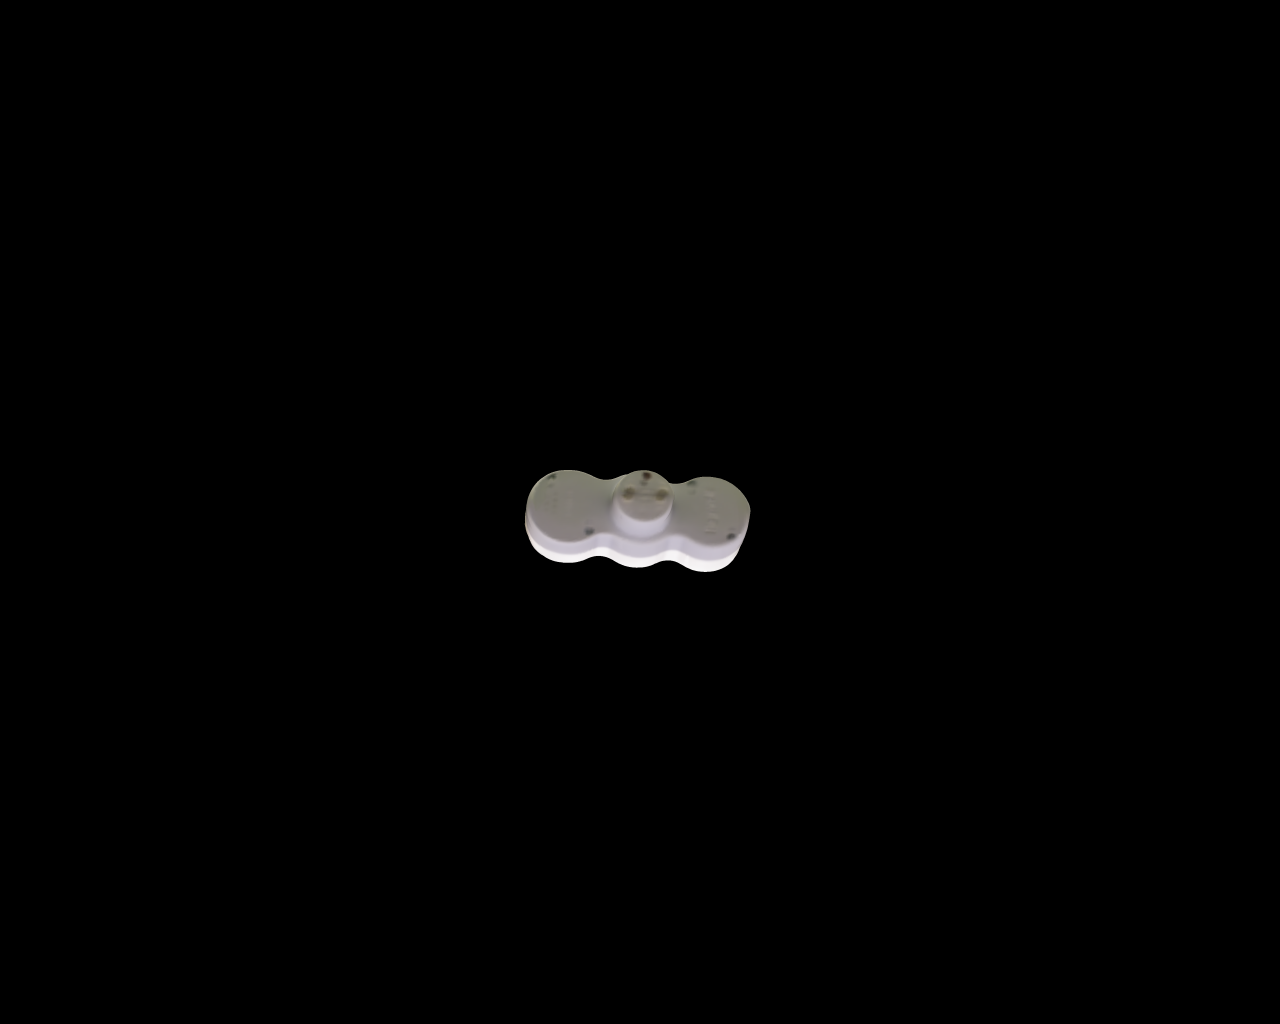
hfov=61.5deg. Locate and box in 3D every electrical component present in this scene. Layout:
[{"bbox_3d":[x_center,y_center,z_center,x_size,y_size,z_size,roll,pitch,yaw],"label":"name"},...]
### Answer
[{"bbox_3d":[0.001,-0.003,0.650,0.138,0.052,0.073,4,-28,-7],"label":"electrical component"}]
